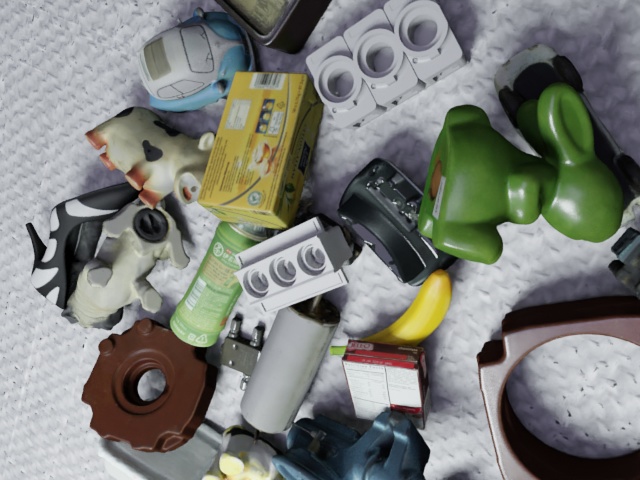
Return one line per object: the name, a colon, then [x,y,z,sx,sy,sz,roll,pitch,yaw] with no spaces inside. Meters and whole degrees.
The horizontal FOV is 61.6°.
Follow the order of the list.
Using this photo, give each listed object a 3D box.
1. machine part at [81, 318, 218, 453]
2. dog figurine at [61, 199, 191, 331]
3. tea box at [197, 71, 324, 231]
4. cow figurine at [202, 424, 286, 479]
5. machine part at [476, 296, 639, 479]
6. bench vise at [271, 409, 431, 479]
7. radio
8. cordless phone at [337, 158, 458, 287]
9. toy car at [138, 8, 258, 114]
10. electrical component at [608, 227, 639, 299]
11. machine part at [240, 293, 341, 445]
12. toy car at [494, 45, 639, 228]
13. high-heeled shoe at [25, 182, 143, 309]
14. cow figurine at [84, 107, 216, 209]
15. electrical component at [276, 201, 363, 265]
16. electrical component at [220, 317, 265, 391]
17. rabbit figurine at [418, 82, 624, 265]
machine part: [-0.229,0.195,0.726,0.179,0.056,0.179,-2,67,4]
dog figurine: [-0.285,0.035,0.760,0.121,0.172,0.191,42,144,-23]
tea box: [-0.065,-0.103,0.621,0.098,0.068,0.169,10,77,21]
cow figurine: [-0.063,0.316,0.715,0.167,0.098,0.068,32,107,-5]
machine part: [0.276,0.165,0.550,0.202,0.087,0.200,-13,94,21]
bench vise: [0.015,0.298,0.591,0.224,0.240,0.128,15,143,39]
radio: [-0.084,-0.338,0.621,0.230,0.073,0.131,45,111,9]
cordless phone: [0.122,-0.051,0.593,0.184,0.088,0.146,-44,81,10]
toy car: [-0.166,-0.218,0.659,0.162,0.103,0.109,-12,92,21]
electrical component: [0.335,0.043,0.492,0.134,0.115,0.058,37,108,10]
machine part: [-0.039,0.154,0.679,0.079,0.079,0.243,27,108,16]
toy car: [0.249,-0.099,0.537,0.073,0.056,0.201,-32,87,17]
high-heeled shoe: [-0.331,0.011,0.777,0.249,0.086,0.145,-18,100,23]
cow figurine: [-0.192,-0.107,0.687,0.195,0.085,0.127,37,73,25]
electrical component: [-0.001,-0.001,0.656,0.102,0.045,0.078,41,109,11]
electrical component: [-0.107,0.157,0.735,0.063,0.021,0.094,16,100,19]
rabbit figurine: [0.188,-0.054,0.490,0.170,0.121,0.159,9,93,-1]
